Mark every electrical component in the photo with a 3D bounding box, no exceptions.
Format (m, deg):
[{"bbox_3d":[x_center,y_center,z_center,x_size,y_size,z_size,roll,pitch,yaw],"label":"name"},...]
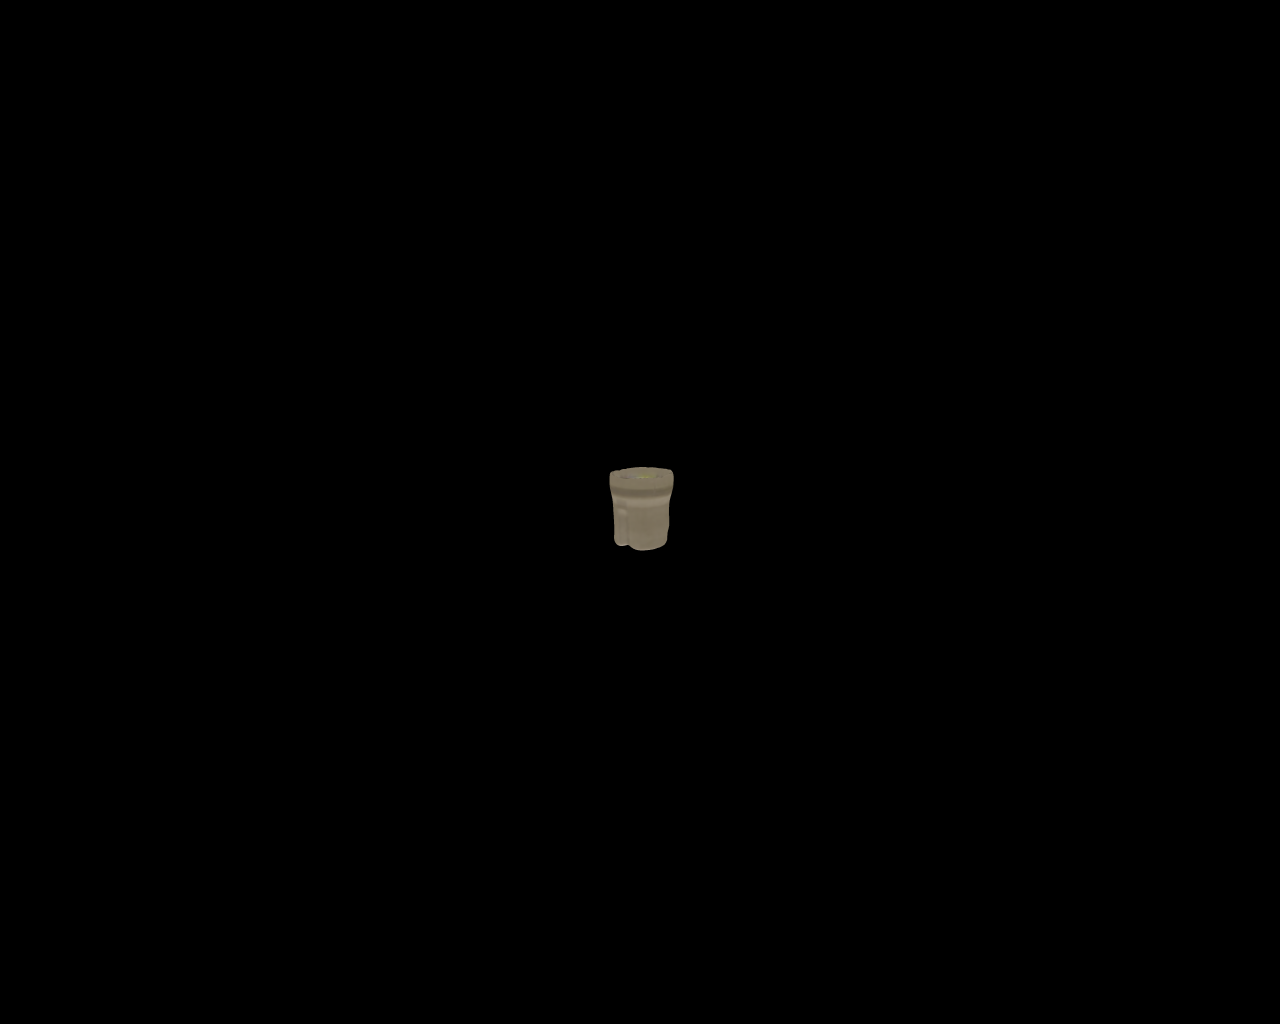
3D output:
[{"bbox_3d":[0.001,-0.003,0.650,0.040,0.046,0.040,0,12,0],"label":"electrical component"}]
